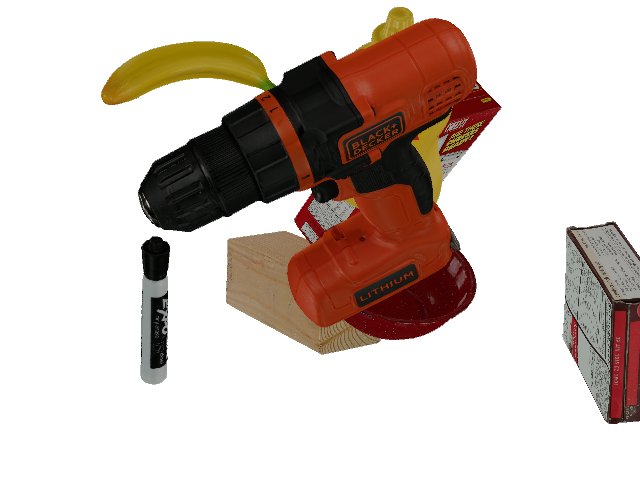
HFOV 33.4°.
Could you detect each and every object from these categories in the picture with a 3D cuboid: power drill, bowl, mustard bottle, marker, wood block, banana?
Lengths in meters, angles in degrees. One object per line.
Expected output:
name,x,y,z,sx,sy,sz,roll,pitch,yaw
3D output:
power drill,0.004,-0.022,0.595,0.184,0.057,0.187,-26,-30,-5
bowl,0.066,0.046,1.036,0.162,0.055,0.162,8,36,-6
mustard bottle,0.058,-0.105,0.867,0.096,0.192,0.058,20,49,16
marker,-0.114,0.049,0.733,0.020,0.121,0.020,5,35,-4
wood block,-0.023,0.058,1.282,0.090,0.090,0.206,-8,18,-35
banana,-0.133,-0.171,1.078,0.197,0.070,0.037,-8,-39,-29

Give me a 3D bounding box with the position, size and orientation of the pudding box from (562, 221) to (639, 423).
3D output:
pudding box,0.189,0.051,0.694,0.039,0.090,0.113,-5,25,-2

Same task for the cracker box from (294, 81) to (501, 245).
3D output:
cracker box,0.083,-0.087,1.214,0.163,0.072,0.214,-21,-25,-45
